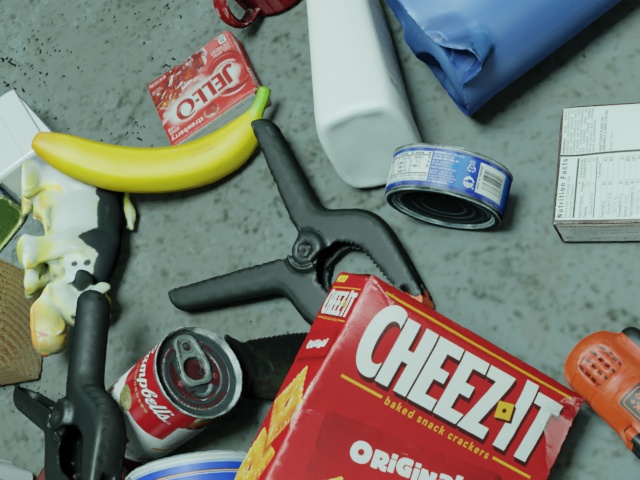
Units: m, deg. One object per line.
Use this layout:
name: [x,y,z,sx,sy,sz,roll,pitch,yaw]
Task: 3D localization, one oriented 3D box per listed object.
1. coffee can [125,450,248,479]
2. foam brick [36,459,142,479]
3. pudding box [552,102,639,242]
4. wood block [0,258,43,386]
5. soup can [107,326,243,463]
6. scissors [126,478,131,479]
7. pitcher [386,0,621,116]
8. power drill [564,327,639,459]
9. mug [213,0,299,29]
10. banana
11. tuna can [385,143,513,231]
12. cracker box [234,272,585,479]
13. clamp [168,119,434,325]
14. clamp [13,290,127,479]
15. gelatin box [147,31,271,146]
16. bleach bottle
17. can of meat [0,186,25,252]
coffee can: [-0.074,0.222,0.707,0.103,0.102,0.140,-19,62,18]
foam brick: [-0.161,0.184,0.796,0.078,0.053,0.051,29,84,34]
pudding box: [0.216,-0.046,0.714,0.114,0.039,0.090,-1,69,28]
wood block: [-0.345,0.081,0.908,0.206,0.090,0.091,-13,64,22]
soup can: [-0.110,0.113,0.767,0.102,0.068,0.068,-40,51,45]
scissors: [-0.136,0.210,0.703,0.096,0.016,0.202,-115,32,-61]
pitcher: [0.162,-0.213,0.767,0.243,0.145,0.149,-34,72,6]
power drill: [0.265,0.076,0.627,0.187,0.057,0.185,-46,57,3]
mug: [-0.057,-0.234,0.901,0.093,0.081,0.117,8,72,29]
banana: [-0.130,-0.072,0.867,0.197,0.037,0.069,-12,91,-3]
tuna can: [0.089,-0.036,0.744,0.086,0.086,0.033,7,75,28]
cracker box: [0.040,0.150,0.645,0.213,0.164,0.072,-62,14,-8]
clamp: [-0.005,0.001,0.801,0.210,0.036,0.164,17,85,29]
clamp: [-0.180,0.132,0.765,0.120,0.039,0.171,-50,38,31]
gelatin box: [-0.095,-0.124,0.905,0.089,0.030,0.073,-33,59,11]
bleach bottle: [0.024,-0.170,0.837,0.068,0.102,0.251,-16,56,13]
can of meat: [-0.326,-0.018,0.960,0.084,0.057,0.102,39,89,30]
